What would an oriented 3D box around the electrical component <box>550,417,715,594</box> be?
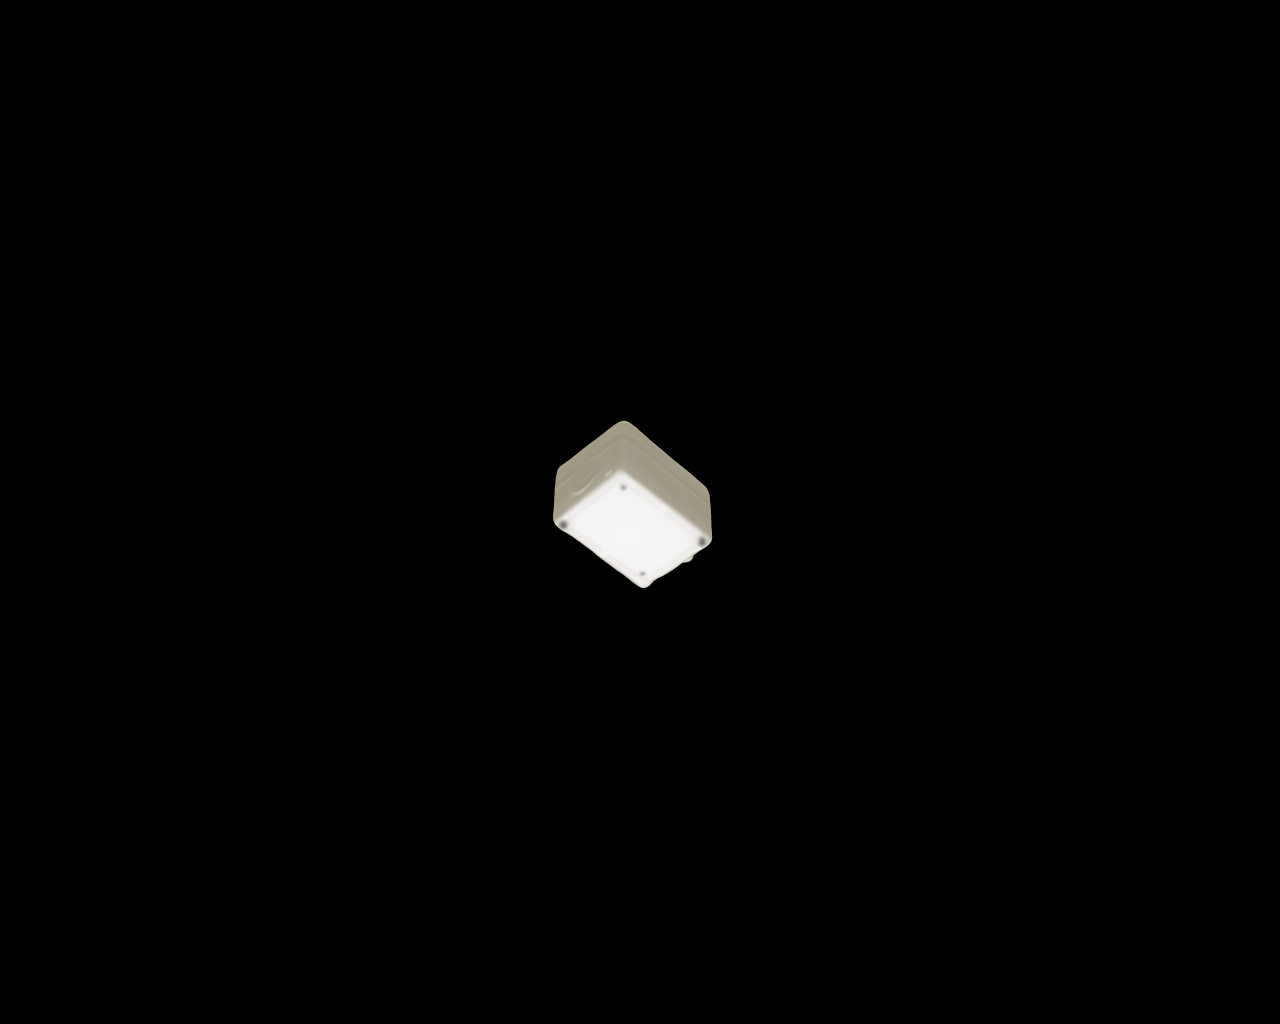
[{"bbox_3d":[0.001,-0.003,0.650,0.061,0.061,0.096,-36,-58,27],"label":"electrical component"}]
